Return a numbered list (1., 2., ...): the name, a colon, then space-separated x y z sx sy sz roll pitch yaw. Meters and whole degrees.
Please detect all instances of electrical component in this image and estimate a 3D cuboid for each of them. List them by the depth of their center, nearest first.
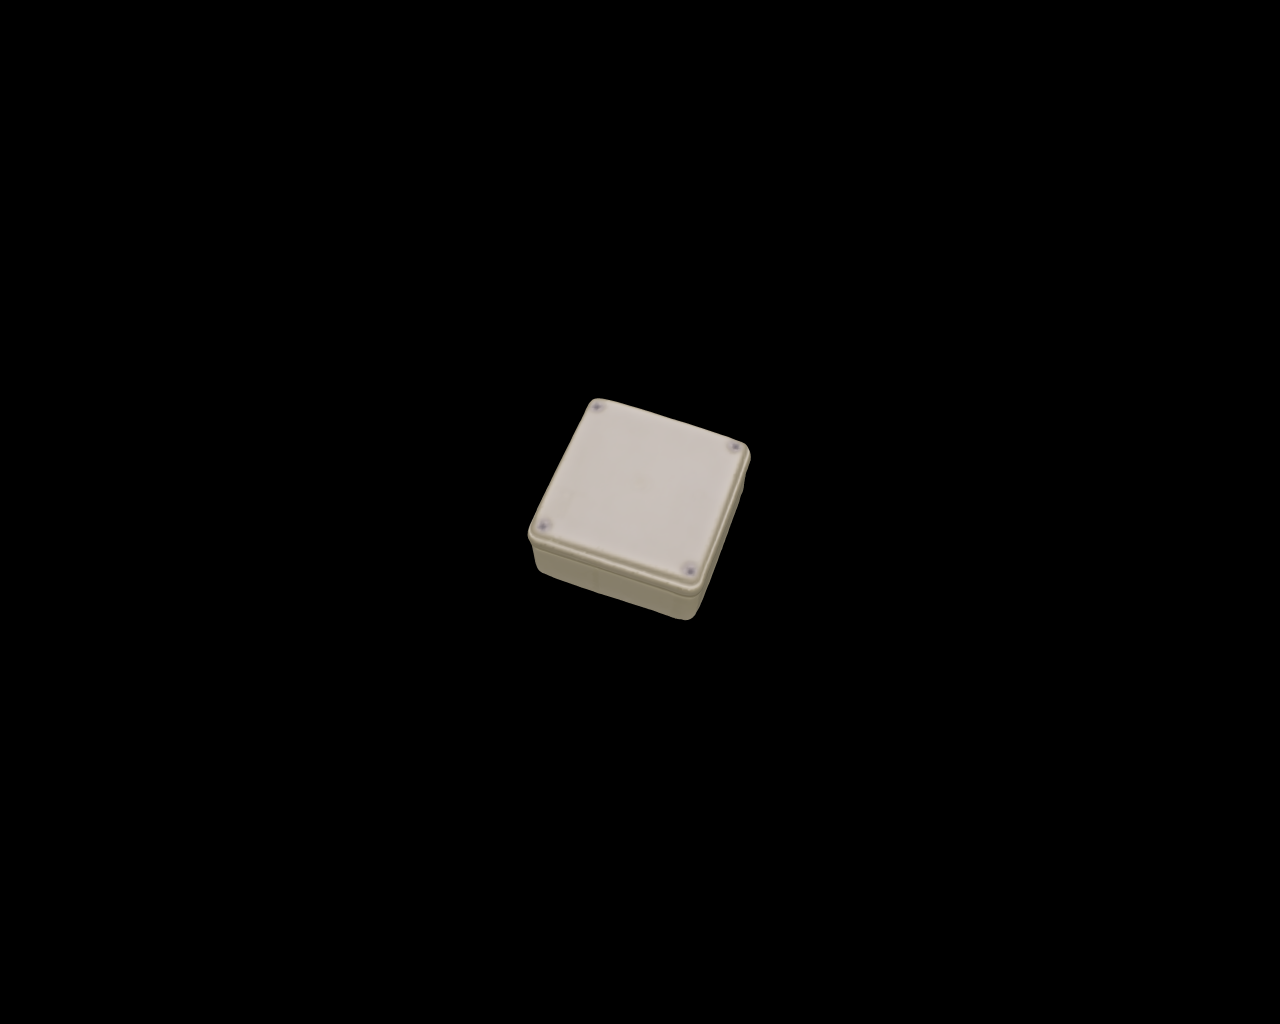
1. electrical component: 0.001 -0.003 0.650 0.109 0.109 0.056 18 -28 10
